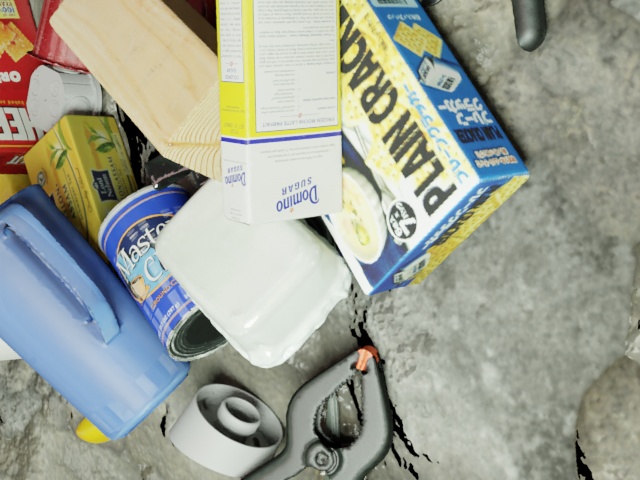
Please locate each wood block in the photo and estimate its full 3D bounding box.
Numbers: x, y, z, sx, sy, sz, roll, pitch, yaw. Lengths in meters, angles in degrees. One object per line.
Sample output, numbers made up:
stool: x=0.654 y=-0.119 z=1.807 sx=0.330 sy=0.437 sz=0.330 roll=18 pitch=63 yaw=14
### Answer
wood block: x=-0.131 y=-0.151 z=0.908 sx=0.090 sy=0.090 sz=0.206 roll=-50 pitch=56 yaw=11

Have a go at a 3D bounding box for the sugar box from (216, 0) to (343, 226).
sugar box: x=-0.030 y=-0.104 z=0.815 sx=0.048 sy=0.093 sz=0.176 roll=18 pitch=111 yaw=50

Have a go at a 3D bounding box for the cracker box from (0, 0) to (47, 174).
cracker box: x=-0.387 y=-0.182 z=1.188 sx=0.072 sy=0.163 sz=0.214 roll=-29 pitch=74 yaw=42

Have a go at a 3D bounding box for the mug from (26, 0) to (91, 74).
mug: x=-0.253 y=-0.225 z=1.123 sx=0.117 sy=0.093 sz=0.081 roll=-126 pitch=51 yaw=-71

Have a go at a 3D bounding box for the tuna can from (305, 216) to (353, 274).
tuna can: x=-0.006 y=0.001 z=0.942 sx=0.086 sy=0.033 sz=0.086 roll=4 pitch=96 yaw=42

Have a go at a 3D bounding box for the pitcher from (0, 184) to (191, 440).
pitcher: x=-0.239 y=0.071 z=1.024 sx=0.145 sy=0.149 sz=0.243 roll=-43 pitch=92 yaw=16

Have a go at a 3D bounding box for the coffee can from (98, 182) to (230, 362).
coffee can: x=-0.134 y=0.029 z=1.014 sx=0.140 sy=0.102 sz=0.103 roll=53 pitch=125 yaw=26

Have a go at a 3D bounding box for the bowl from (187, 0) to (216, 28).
bowl: x=-0.145 y=-0.216 z=1.037 sx=0.162 sy=0.055 sz=0.162 roll=4 pitch=96 yaw=42

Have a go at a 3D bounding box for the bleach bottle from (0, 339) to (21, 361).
bleach bottle: x=-0.399 y=0.095 z=1.162 sx=0.068 sy=0.250 sz=0.103 roll=-47 pitch=63 yaw=34

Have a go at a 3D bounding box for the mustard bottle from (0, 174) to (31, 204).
mustard bottle: x=-0.393 y=-0.108 z=1.271 sx=0.096 sy=0.058 sz=0.192 roll=-34 pitch=71 yaw=44

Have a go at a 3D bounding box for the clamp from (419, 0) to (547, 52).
clamp: x=0.131 y=-0.235 z=0.795 sx=0.120 sy=0.039 sz=0.171 roll=21 pitch=109 yaw=36

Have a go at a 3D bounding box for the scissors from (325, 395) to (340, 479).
scissors: x=0.025 y=0.244 z=0.946 sx=0.096 sy=0.016 sz=0.202 roll=23 pitch=109 yaw=38

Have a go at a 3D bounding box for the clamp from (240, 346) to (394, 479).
clamp: x=-0.005 y=0.187 z=0.919 sx=0.165 sy=0.036 sz=0.210 roll=16 pitch=95 yaw=12

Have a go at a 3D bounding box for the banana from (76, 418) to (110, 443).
banana: x=-0.209 y=0.164 z=1.142 sx=0.198 sy=0.037 sz=0.070 roll=-58 pitch=41 yaw=28
